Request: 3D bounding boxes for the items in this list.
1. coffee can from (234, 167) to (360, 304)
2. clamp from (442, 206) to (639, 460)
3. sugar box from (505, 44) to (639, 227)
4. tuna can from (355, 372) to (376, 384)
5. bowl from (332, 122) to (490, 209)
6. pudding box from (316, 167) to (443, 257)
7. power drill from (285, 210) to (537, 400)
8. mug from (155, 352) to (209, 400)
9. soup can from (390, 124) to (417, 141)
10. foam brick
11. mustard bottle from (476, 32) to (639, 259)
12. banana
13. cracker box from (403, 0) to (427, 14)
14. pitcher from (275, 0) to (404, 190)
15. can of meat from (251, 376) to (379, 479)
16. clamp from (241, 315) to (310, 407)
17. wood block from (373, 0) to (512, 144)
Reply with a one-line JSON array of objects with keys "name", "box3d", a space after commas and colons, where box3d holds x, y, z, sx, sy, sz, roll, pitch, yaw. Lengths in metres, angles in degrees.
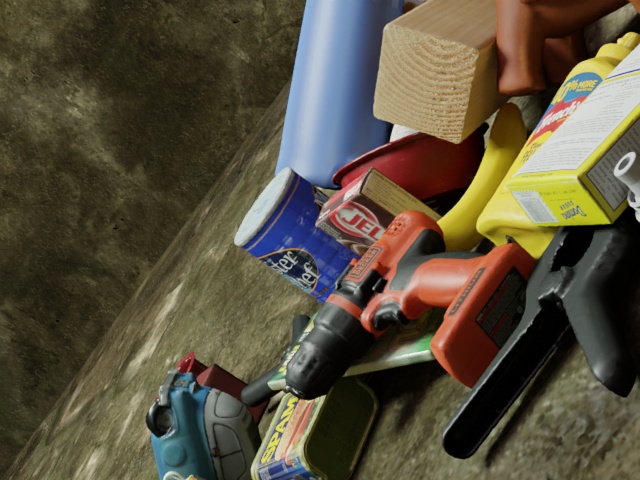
[{"name": "coffee can", "box3d": [-0.008, 0.001, 1.166, 0.103, 0.140, 0.103, -51, 13, 16]}, {"name": "clamp", "box3d": [0.163, 0.038, 0.670, 0.209, 0.036, 0.165, -58, 12, -28]}, {"name": "sugar box", "box3d": [0.211, -0.082, 0.710, 0.176, 0.048, 0.093, -42, 14, -15]}, {"name": "tuna can", "box3d": [0.022, 0.118, 0.996, 0.086, 0.033, 0.086, -52, 12, 15]}, {"name": "bowl", "box3d": [0.096, -0.060, 1.035, 0.162, 0.055, 0.162, -19, -8, -3]}, {"name": "pudding box", "box3d": [0.064, -0.010, 0.991, 0.090, 0.113, 0.039, -35, 26, 59]}, {"name": "power drill", "box3d": [0.068, 0.057, 0.803, 0.184, 0.057, 0.188, -53, 28, -15]}, {"name": "mug", "box3d": [-0.155, 0.208, 1.308, 0.117, 0.081, 0.093, -58, 13, -14]}, {"name": "soup can", "box3d": [0.109, -0.101, 1.170, 0.069, 0.068, 0.102, -47, 15, 33]}, {"name": "foam brick", "box3d": [-0.108, 0.186, 1.202, 0.053, 0.078, 0.051, -40, 20, 53]}, {"name": "mustard bottle", "box3d": [0.196, -0.078, 0.807, 0.191, 0.058, 0.096, -57, 14, -13]}, {"name": "banana", "box3d": [0.131, -0.039, 0.933, 0.197, 0.070, 0.037, -46, -14, -15]}, {"name": "cracker box", "box3d": [0.177, -0.272, 1.196, 0.164, 0.072, 0.214, -50, 37, 17]}, {"name": "pitcher", "box3d": [0.023, -0.181, 1.234, 0.144, 0.149, 0.243, -15, -65, -67]}, {"name": "can of meat", "box3d": [-0.003, 0.169, 0.906, 0.084, 0.057, 0.102, -35, 23, 51]}, {"name": "clamp", "box3d": [-0.029, 0.136, 1.126, 0.120, 0.039, 0.172, -58, 13, -7]}, {"name": "wood block", "box3d": [0.139, -0.176, 0.997, 0.205, 0.090, 0.091, -40, -36, -50]}]
